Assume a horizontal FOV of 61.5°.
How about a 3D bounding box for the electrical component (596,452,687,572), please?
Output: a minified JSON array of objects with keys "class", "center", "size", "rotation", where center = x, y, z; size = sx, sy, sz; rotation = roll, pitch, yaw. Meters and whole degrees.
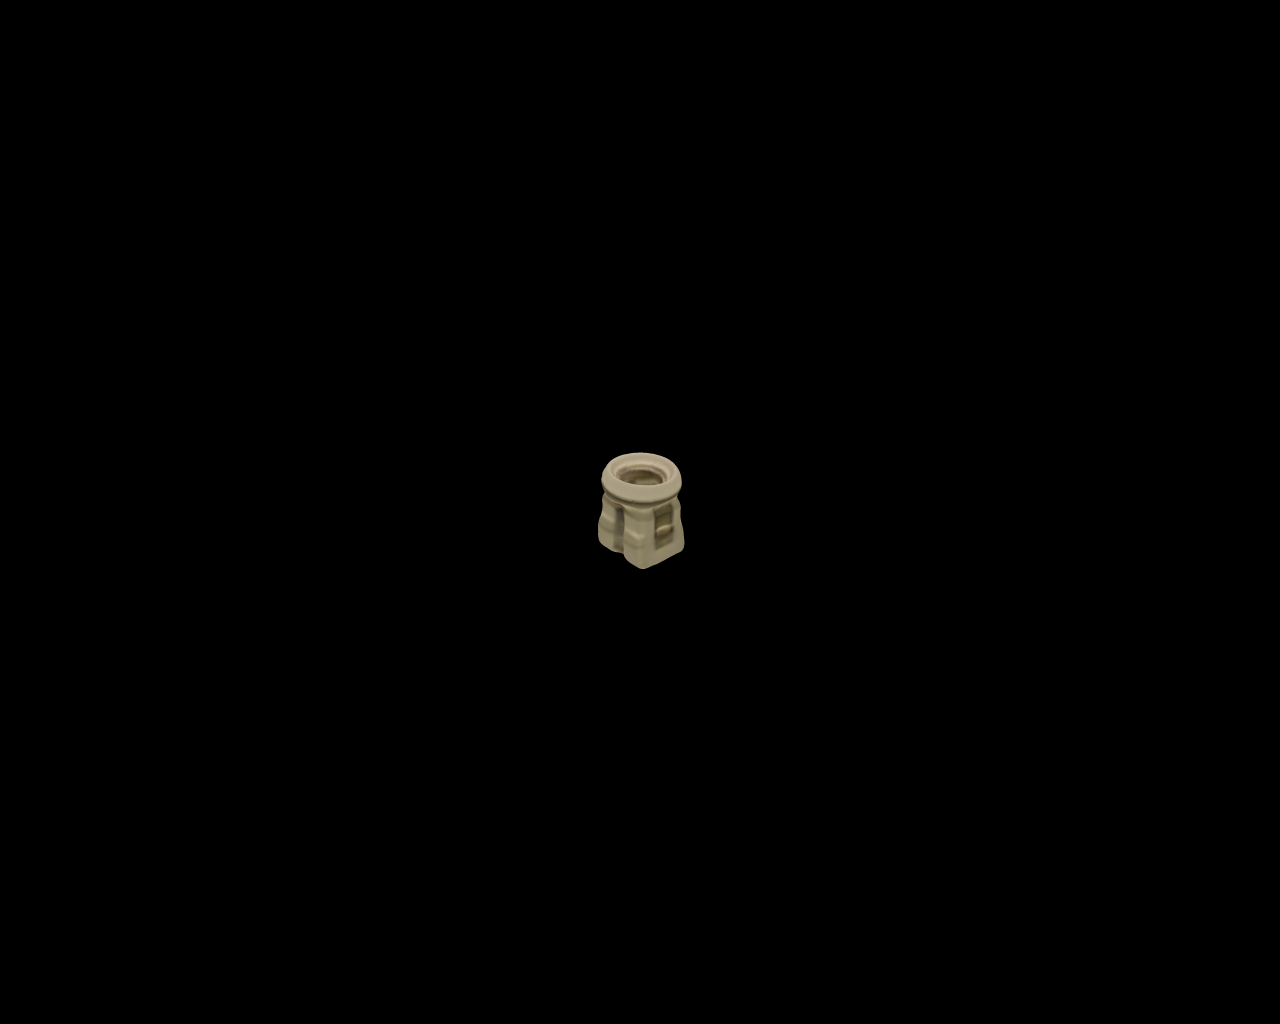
[{"class":"electrical component","center":[0.001,-0.003,0.650],"size":[0.048,0.055,0.066],"rotation":[-24,39,-34]}]
